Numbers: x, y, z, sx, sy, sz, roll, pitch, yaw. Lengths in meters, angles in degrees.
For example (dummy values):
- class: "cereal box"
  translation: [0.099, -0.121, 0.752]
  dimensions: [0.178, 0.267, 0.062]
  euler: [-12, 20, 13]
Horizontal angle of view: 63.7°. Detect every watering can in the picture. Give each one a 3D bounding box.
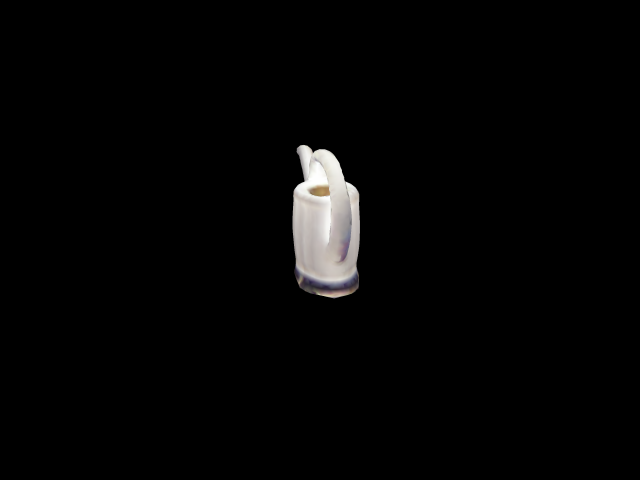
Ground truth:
- class: "watering can"
  translation: [0.003, -0.043, 0.850]
  dimensions: [0.104, 0.221, 0.352]
  euler: [-3, 17, -9]
